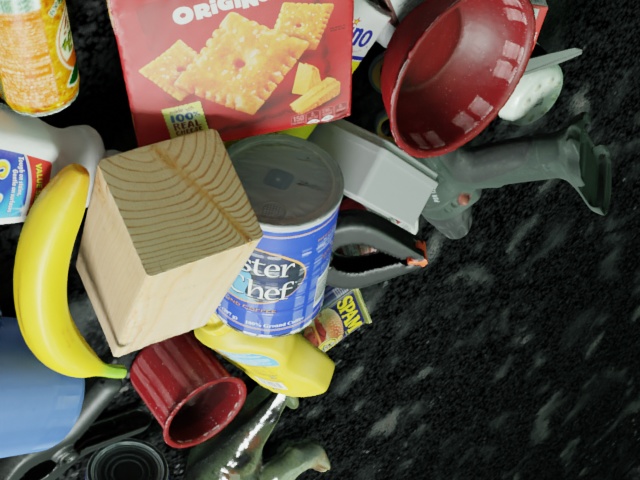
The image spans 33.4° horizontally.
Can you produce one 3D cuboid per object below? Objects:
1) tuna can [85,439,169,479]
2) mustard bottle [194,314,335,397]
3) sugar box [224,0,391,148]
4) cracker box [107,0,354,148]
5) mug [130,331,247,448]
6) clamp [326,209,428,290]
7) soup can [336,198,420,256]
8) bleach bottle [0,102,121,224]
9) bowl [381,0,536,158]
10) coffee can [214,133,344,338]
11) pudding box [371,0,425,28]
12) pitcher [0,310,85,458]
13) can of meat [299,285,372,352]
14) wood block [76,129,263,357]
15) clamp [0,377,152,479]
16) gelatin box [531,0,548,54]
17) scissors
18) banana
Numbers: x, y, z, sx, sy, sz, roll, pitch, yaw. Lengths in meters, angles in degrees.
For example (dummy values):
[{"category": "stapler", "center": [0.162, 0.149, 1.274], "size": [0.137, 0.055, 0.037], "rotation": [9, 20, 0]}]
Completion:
[{"category": "tuna can", "center": [-0.197, 0.245, 1.089], "size": [0.086, 0.086, 0.034], "rotation": [-21, 140, -32]}, {"category": "mustard bottle", "center": [-0.064, 0.094, 1.011], "size": [0.191, 0.096, 0.058], "rotation": [45, 61, -55]}, {"category": "sugar box", "center": [-0.026, -0.133, 0.872], "size": [0.176, 0.048, 0.093], "rotation": [-53, 147, 17]}, {"category": "cracker box", "center": [-0.061, -0.164, 0.723], "size": [0.164, 0.072, 0.214], "rotation": [-11, 141, -9]}, {"category": "mug", "center": [-0.135, 0.151, 1.049], "size": [0.093, 0.082, 0.117], "rotation": [-16, 139, -36]}, {"category": "clamp", "center": [-0.006, 0.001, 0.977], "size": [0.210, 0.036, 0.164], "rotation": [-2, 137, 1]}, {"category": "soup can", "center": [0.041, -0.011, 1.068], "size": [0.102, 0.069, 0.068], "rotation": [-29, 145, -23]}, {"category": "bleach bottle", "center": [-0.231, -0.057, 0.719], "size": [0.250, 0.068, 0.103], "rotation": [-3, 130, -50]}, {"category": "bowl", "center": [0.105, -0.151, 0.894], "size": [0.161, 0.055, 0.162], "rotation": [-28, 142, -25]}, {"category": "coffee can", "center": [-0.039, -0.002, 0.871], "size": [0.102, 0.103, 0.140], "rotation": [-25, 146, -27]}, {"category": "pudding box", "center": [0.075, -0.237, 0.868], "size": [0.090, 0.039, 0.113], "rotation": [-42, 150, -4]}, {"category": "pitcher", "center": [-0.290, 0.100, 0.784], "size": [0.149, 0.145, 0.242], "rotation": [-26, 162, 29]}, {"category": "can of meat", "center": [0.000, 0.075, 1.136], "size": [0.084, 0.057, 0.102], "rotation": [-35, 147, -8]}, {"category": "wood block", "center": [-0.121, 0.009, 0.811], "size": [0.090, 0.091, 0.206], "rotation": [-19, 166, -23]}, {"category": "clamp", "center": [-0.243, 0.187, 1.012], "size": [0.171, 0.039, 0.120], "rotation": [-31, 145, -19]}, {"category": "gelatin box", "center": [0.154, -0.195, 0.974], "size": [0.089, 0.030, 0.073], "rotation": [7, 132, -5]}, {"category": "scissors", "center": [0.130, -0.158, 0.966], "size": [0.202, 0.016, 0.096], "rotation": [-30, 111, 5]}, {"category": "banana", "center": [-0.189, 0.034, 0.774], "size": [0.069, 0.037, 0.198], "rotation": [-24, 133, -26]}]
